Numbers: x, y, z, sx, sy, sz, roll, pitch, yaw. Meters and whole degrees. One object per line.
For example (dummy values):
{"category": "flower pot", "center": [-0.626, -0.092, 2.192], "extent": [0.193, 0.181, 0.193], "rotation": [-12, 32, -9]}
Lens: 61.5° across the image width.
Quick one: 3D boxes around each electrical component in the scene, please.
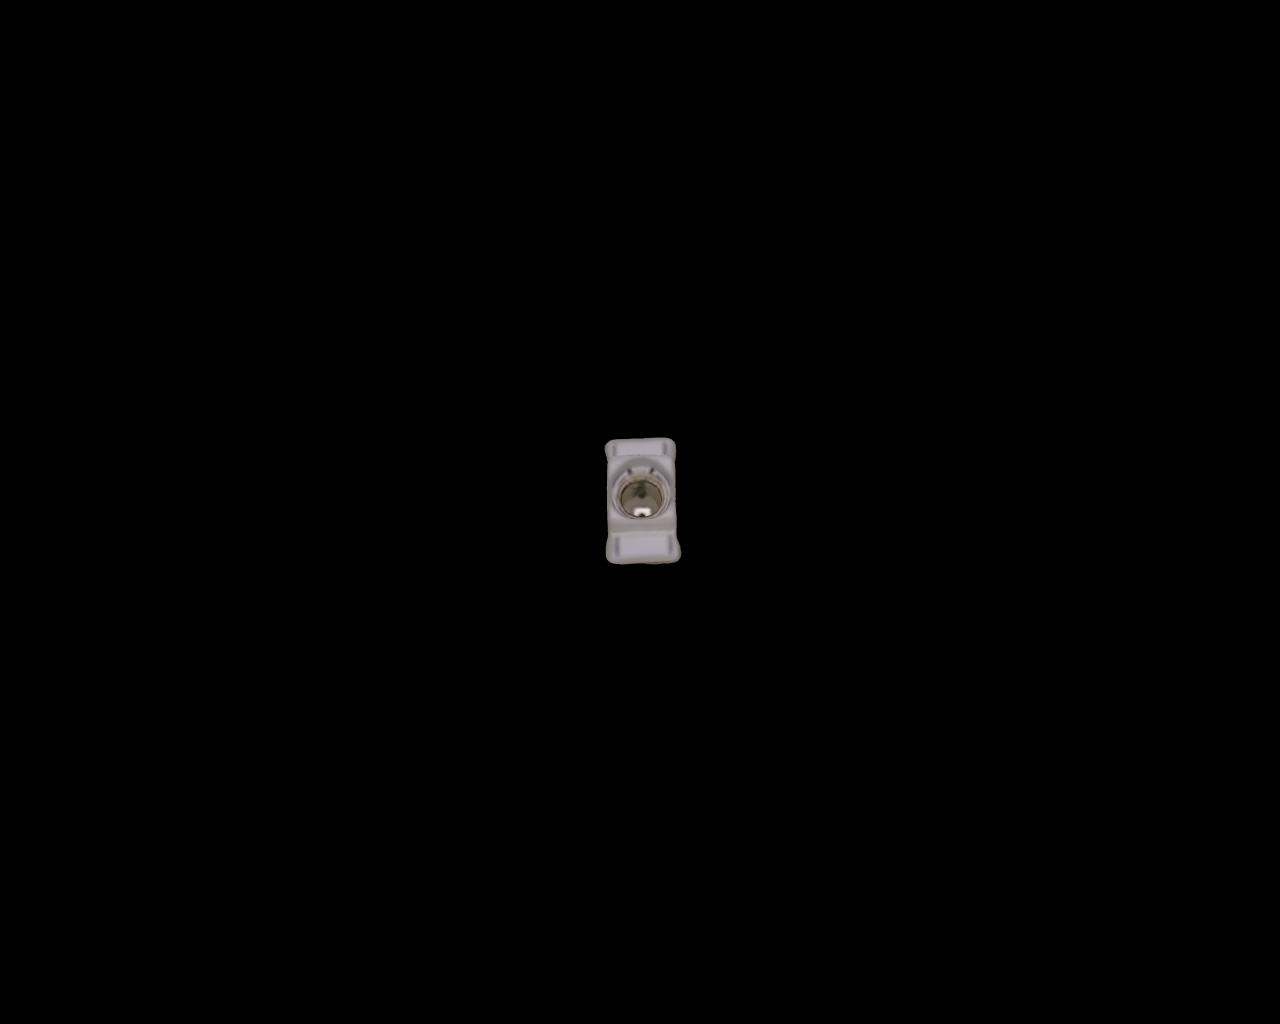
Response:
{"category": "electrical component", "center": [0.001, -0.003, 0.650], "extent": [0.042, 0.081, 0.063], "rotation": [0, -24, 0]}
